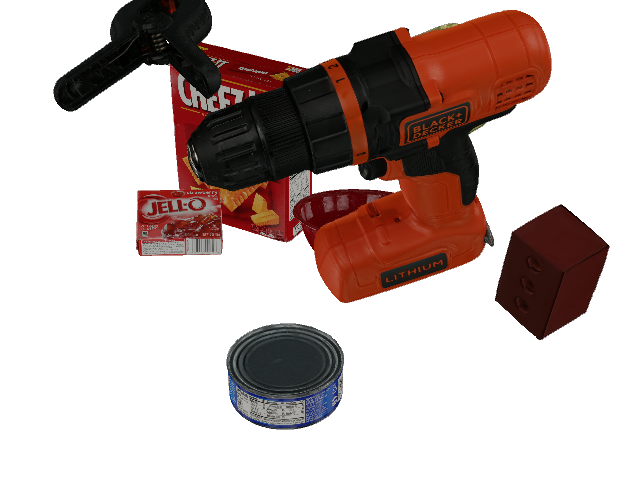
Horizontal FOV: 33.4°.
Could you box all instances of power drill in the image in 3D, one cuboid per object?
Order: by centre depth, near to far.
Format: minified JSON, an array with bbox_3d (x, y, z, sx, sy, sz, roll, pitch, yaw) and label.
[{"bbox_3d":[0.028,-0.034,0.579,0.184,0.057,0.187,-18,-27,-5],"label":"power drill"}]

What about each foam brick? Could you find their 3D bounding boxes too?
[{"bbox_3d":[0.173,0.024,0.801,0.051,0.078,0.053,-25,51,-26],"label":"foam brick"}]

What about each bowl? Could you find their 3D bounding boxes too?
[{"bbox_3d":[0.051,-0.004,1.117,0.162,0.055,0.162,3,20,-1],"label":"bowl"}]

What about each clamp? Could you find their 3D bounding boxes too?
[{"bbox_3d":[-0.115,-0.149,0.801,0.120,0.039,0.171,6,42,11],"label":"clamp"}]

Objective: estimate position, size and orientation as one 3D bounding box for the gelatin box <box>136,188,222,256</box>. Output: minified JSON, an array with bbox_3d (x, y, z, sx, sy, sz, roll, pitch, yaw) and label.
[{"bbox_3d":[-0.148,-0.020,1.122,0.089,0.073,0.030,-1,-43,-7],"label":"gelatin box"}]

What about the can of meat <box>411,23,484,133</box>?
[{"bbox_3d":[0.087,-0.126,0.919,0.102,0.084,0.057,-21,26,7],"label":"can of meat"}]

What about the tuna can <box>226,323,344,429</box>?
[{"bbox_3d":[-0.025,0.099,0.783,0.086,0.034,0.086,-1,32,0],"label":"tuna can"}]

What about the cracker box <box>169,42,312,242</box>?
[{"bbox_3d":[-0.096,-0.117,1.302,0.164,0.214,0.072,18,38,24],"label":"cracker box"}]
